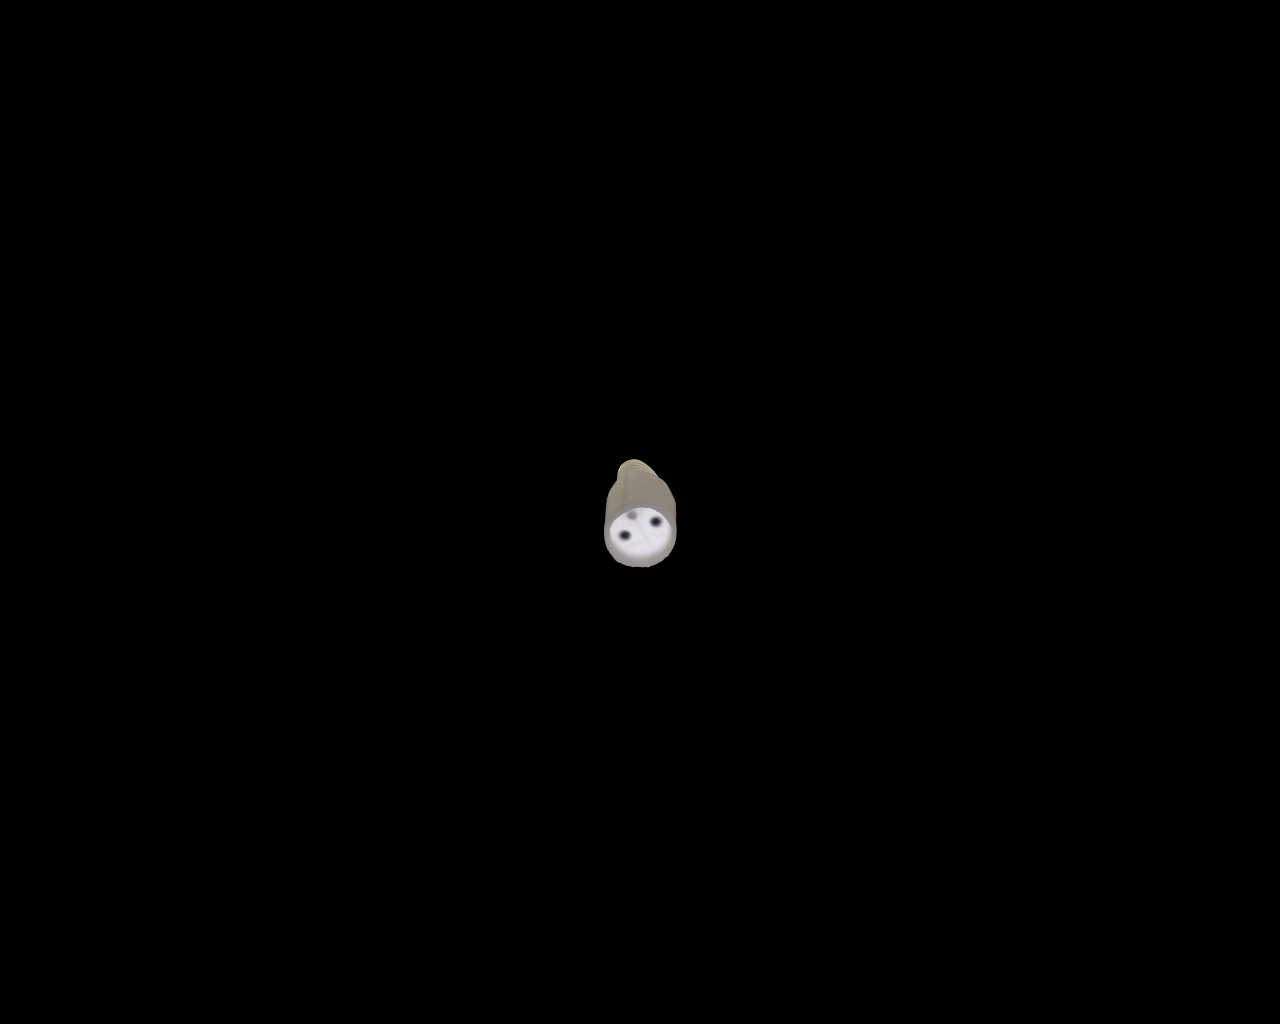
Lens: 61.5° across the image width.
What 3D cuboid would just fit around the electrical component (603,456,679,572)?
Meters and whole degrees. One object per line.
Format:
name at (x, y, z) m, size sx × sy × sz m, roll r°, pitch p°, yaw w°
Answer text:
electrical component at (0.001, -0.003, 0.650) m, size 0.043 × 0.043 × 0.081 m, roll 0°, pitch 27°, yaw 0°
